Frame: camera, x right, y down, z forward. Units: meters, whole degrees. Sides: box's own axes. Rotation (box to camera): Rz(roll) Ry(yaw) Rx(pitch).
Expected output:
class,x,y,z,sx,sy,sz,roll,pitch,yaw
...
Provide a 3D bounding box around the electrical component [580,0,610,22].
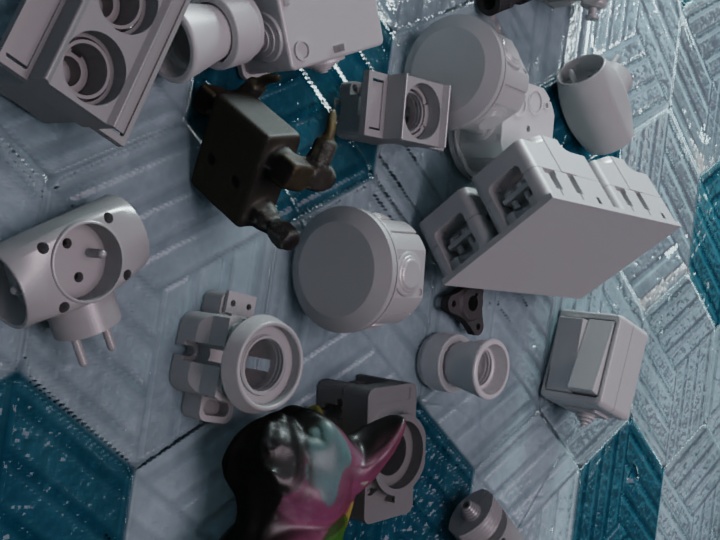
class,x,y,z,sx,sy,sz,roll,pitch,yaw
electrical component,0.202,-0.251,0.914,0.040,0.040,0.078,10,86,-47

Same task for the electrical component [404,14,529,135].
class,x,y,z,sx,sy,sz,roll,pitch,yaw
electrical component,0.075,-0.136,0.761,0.051,0.080,0.080,6,89,-53

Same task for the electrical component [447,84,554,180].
class,x,y,z,sx,sy,sz,roll,pitch,yaw
electrical component,0.107,-0.107,0.818,0.080,0.051,0.080,-6,98,-47

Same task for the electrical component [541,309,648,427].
class,x,y,z,sx,sy,sz,roll,pitch,yaw
electrical component,0.199,0.086,0.927,0.061,0.062,0.096,29,72,-45

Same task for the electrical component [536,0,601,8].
class,x,y,z,sx,sy,sz,roll,pitch,yaw
electrical component,0.172,-0.238,0.871,0.066,0.055,0.048,4,91,-47

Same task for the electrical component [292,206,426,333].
class,x,y,z,sx,sy,sz,roll,pitch,yaw
electrical component,0.000,0.000,0.692,0.051,0.080,0.080,2,93,-53

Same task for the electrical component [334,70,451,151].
class,x,y,z,sx,sy,sz,roll,pitch,yaw
electrical component,0.020,-0.104,0.715,0.081,0.064,0.042,5,90,-47

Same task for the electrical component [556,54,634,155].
class,x,y,z,sx,sy,sz,roll,pitch,yaw
electrical component,0.211,-0.154,0.931,0.079,0.043,0.077,-54,129,-30

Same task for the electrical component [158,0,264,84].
class,x,y,z,sx,sy,sz,roll,pitch,yaw
electrical component,-0.088,-0.133,0.609,0.055,0.045,0.045,-28,114,-43

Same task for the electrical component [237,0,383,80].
class,x,y,z,sx,sy,sz,roll,pitch,yaw
electrical component,-0.036,-0.170,0.659,0.100,0.048,0.099,-26,112,-42

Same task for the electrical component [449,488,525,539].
class,x,y,z,sx,sy,sz,roll,pitch,yaw
electrical component,0.099,0.206,0.844,0.043,0.043,0.081,-56,130,-28

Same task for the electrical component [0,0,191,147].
class,x,y,z,sx,sy,sz,roll,pitch,yaw
electrical component,-0.134,-0.135,0.545,0.079,0.063,0.121,36,68,-43

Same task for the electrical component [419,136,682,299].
class,x,y,z,sx,sy,sz,roll,pitch,yaw
electrical component,0.145,-0.036,0.814,0.186,0.105,0.060,6,52,-47

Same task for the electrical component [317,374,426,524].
class,x,y,z,sx,sy,sz,roll,pitch,yaw
electrical component,0.007,0.120,0.727,0.050,0.056,0.089,-2,95,-47

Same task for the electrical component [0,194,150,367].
class,x,y,z,sx,sy,sz,roll,pitch,yaw
electrical component,-0.147,0.011,0.559,0.077,0.044,0.079,-32,117,-41

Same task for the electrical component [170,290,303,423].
class,x,y,z,sx,sy,sz,roll,pitch,yaw
electrical component,-0.071,0.053,0.635,0.058,0.057,0.078,17,81,-47

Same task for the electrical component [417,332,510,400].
class,x,y,z,sx,sy,sz,roll,pitch,yaw
electrical component,0.076,0.070,0.798,0.045,0.055,0.045,-6,98,-47
